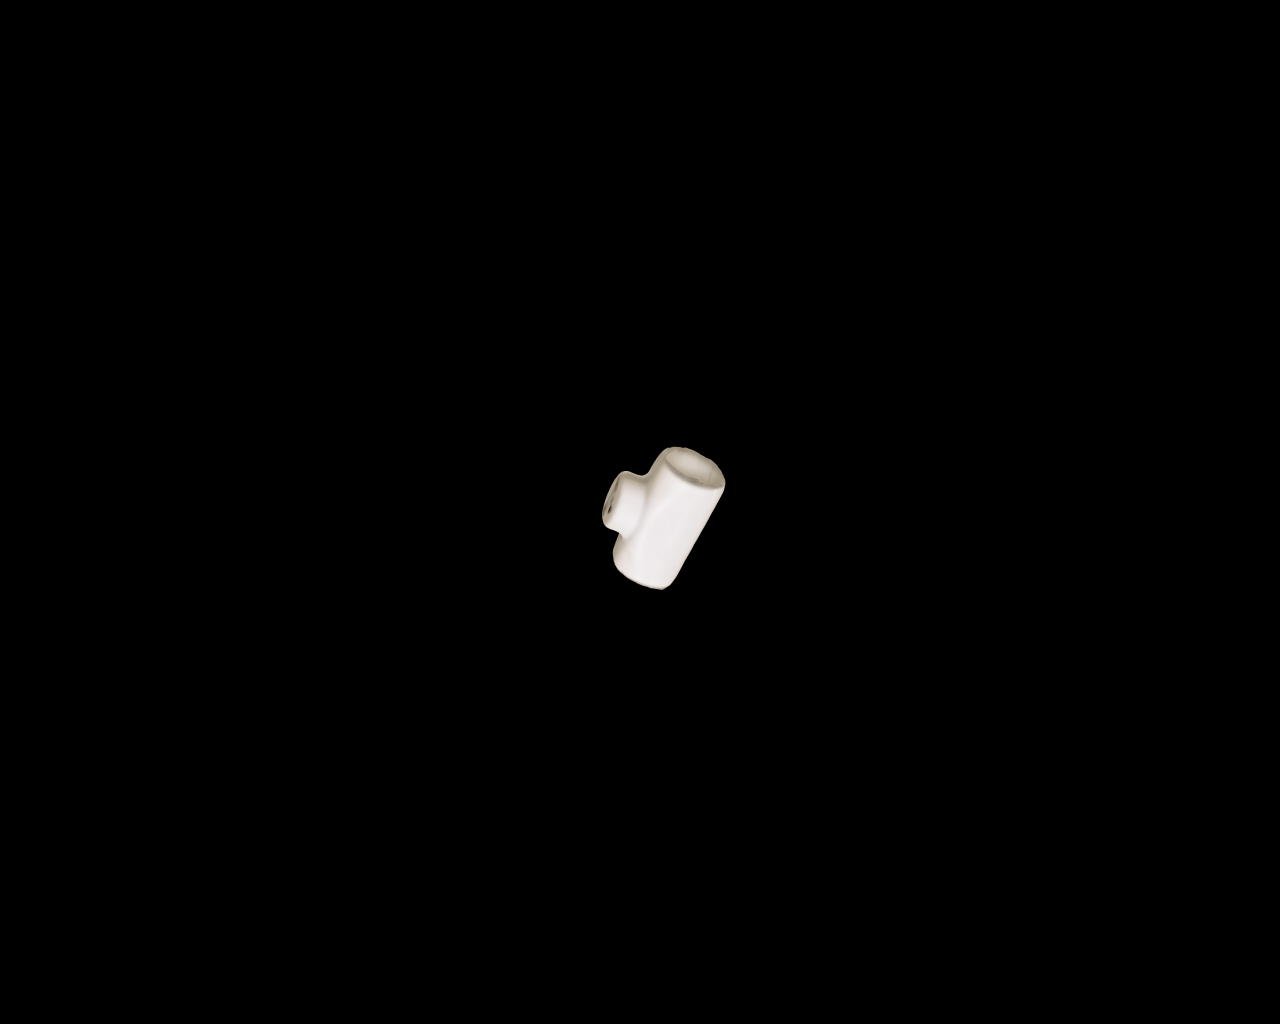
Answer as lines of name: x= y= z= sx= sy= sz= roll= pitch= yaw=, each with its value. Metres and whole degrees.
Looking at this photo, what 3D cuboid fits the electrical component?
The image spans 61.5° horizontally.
electrical component: x=0.001 y=-0.003 z=0.650 sx=0.079 sy=0.077 sz=0.044 roll=21 pitch=28 yaw=-12
